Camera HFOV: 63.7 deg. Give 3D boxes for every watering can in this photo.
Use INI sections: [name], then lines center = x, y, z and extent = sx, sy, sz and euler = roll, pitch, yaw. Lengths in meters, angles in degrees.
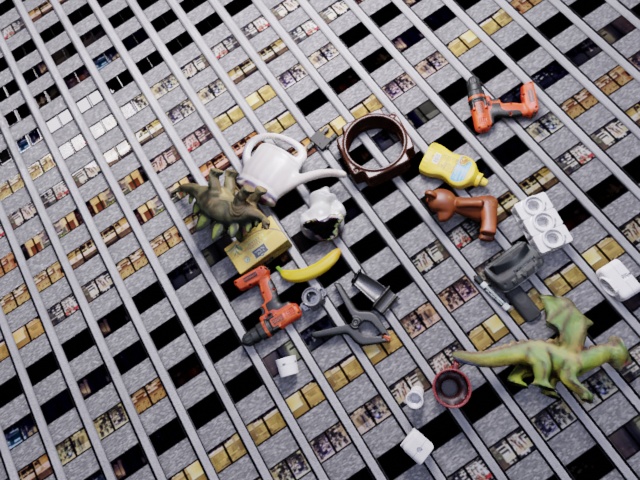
[watering can]
center = -0.110, -0.195, 1.530
extent = 0.351, 0.102, 0.226
euler = 30, 80, 25

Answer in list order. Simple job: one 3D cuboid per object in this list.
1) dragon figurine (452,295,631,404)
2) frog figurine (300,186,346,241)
[dragon figurine]
center = 0.556, 0.252, 1.269
extent = 0.411, 0.120, 0.246
euler = 19, 74, 9
[frog figurine]
center = 0.005, -0.075, 1.498
extent = 0.137, 0.120, 0.163
euler = -26, 35, 10
